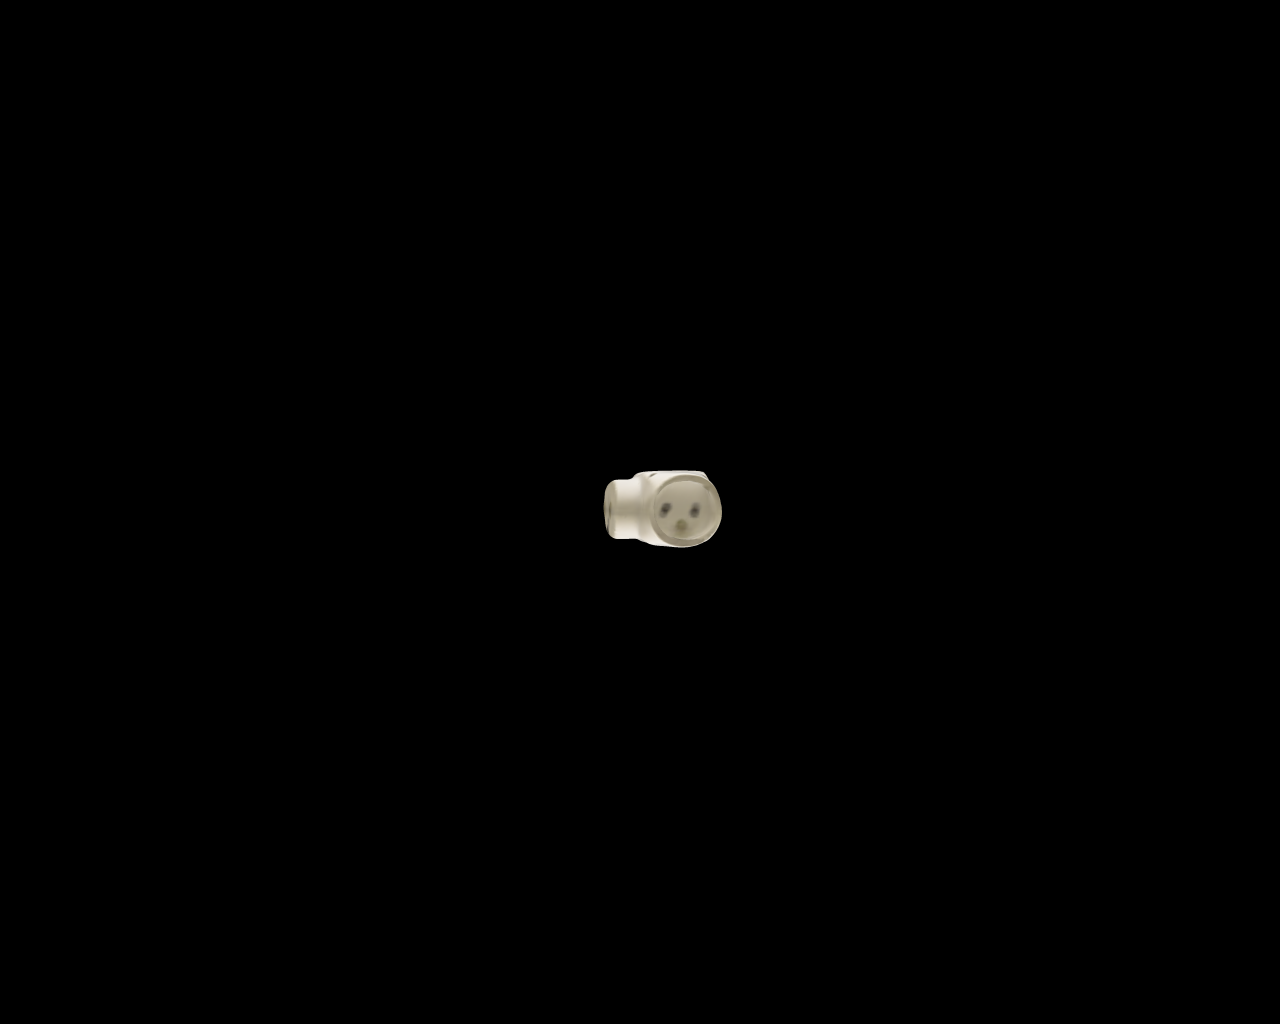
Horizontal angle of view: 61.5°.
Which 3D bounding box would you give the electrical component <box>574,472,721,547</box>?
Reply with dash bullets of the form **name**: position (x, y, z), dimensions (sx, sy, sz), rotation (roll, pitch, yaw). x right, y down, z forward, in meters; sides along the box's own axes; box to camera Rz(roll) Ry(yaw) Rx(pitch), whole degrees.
- **electrical component**: position (0.001, -0.003, 0.650), dimensions (0.079, 0.043, 0.077), rotation (-1, 3, -11)
